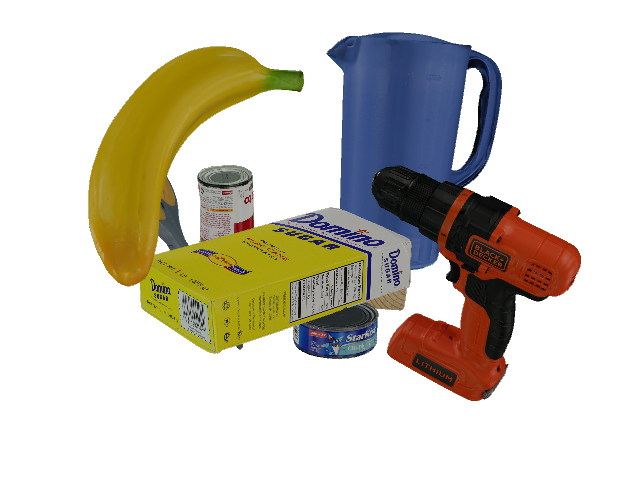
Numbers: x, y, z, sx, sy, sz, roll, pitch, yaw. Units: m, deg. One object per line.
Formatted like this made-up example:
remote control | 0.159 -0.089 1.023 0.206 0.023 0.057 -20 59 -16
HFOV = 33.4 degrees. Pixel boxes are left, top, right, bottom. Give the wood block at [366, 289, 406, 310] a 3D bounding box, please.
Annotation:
wood block | 0.077 0.011 1.547 0.091 0.090 0.206 4 26 -1

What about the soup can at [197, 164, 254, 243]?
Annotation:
soup can | -0.114 -0.033 1.289 0.068 0.102 0.068 0 26 0

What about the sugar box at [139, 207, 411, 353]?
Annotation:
sugar box | -0.029 0.023 0.757 0.175 0.048 0.093 -19 30 -35

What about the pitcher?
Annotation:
pitcher | 0.092 -0.096 1.131 0.149 0.243 0.144 11 14 32

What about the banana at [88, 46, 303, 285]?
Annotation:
banana | -0.077 -0.054 0.560 0.070 0.037 0.197 18 45 16

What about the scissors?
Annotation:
scissors | -0.123 0.000 0.966 0.016 0.201 0.096 -29 22 17

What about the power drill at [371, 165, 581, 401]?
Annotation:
power drill | 0.113 0.038 0.916 0.184 0.188 0.057 29 45 18

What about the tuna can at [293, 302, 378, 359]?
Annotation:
tuna can | 0.015 0.087 1.069 0.086 0.034 0.086 1 18 -1
